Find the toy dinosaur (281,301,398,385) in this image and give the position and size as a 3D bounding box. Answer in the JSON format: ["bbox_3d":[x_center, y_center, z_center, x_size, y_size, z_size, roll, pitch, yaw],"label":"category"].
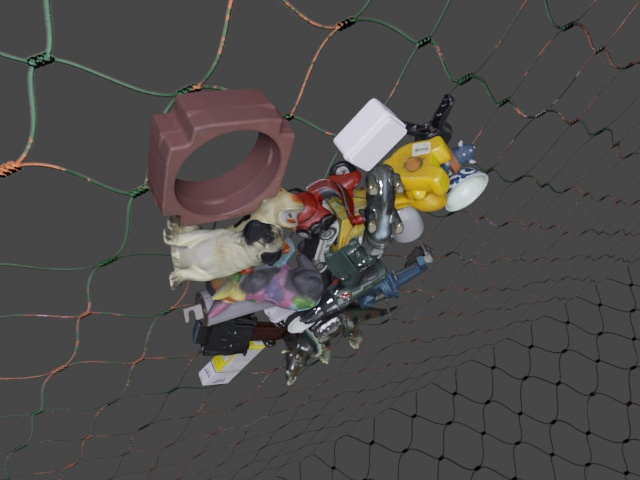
[{"bbox_3d":[0.044,0.242,1.519,0.405,0.131,0.192,-32,151,-13],"label":"toy dinosaur"}]

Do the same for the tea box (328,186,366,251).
[{"bbox_3d":[0.067,-0.028,1.180,0.098,0.068,0.169,-23,148,-17],"label":"tea box"}]

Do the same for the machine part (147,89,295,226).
[{"bbox_3d":[-0.152,-0.124,0.814,0.201,0.087,0.200,-15,146,-31],"label":"machine part"}]

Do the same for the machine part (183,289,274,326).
[{"bbox_3d":[-0.179,0.127,1.167,0.243,0.079,0.079,-13,144,-29],"label":"machine part"}]

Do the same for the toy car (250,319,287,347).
[{"bbox_3d":[-0.165,0.225,1.347,0.202,0.053,0.089,7,121,-43],"label":"toy car"}]

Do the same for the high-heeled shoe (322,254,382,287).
[{"bbox_3d":[0.049,0.074,1.294,0.249,0.086,0.145,-32,158,-21],"label":"high-heeled shoe"}]

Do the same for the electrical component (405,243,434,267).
[{"bbox_3d":[0.281,0.053,1.508,0.045,0.078,0.102,17,122,-24],"label":"electrical component"}]

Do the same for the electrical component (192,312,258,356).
[{"bbox_3d":[-0.220,0.206,1.222,0.134,0.058,0.114,6,120,-23],"label":"electrical component"}]

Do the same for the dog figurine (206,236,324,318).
[{"bbox_3d":[-0.123,0.100,1.091,0.219,0.192,0.108,-31,160,-34],"label":"dog figurine"}]

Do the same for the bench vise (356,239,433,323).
[{"bbox_3d":[0.198,0.107,1.448,0.241,0.129,0.223,-29,147,12],"label":"bench vise"}]

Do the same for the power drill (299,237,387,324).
[{"bbox_3d":[0.051,0.094,1.193,0.232,0.086,0.207,-28,149,-15],"label":"power drill"}]

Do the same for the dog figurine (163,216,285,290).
[{"bbox_3d":[-0.161,0.014,0.924,0.191,0.172,0.121,-7,108,-11],"label":"dog figurine"}]

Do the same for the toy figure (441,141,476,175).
[{"bbox_3d":[0.269,-0.163,1.181,0.154,0.058,0.064,-31,126,4],"label":"toy figure"}]

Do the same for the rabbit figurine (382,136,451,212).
[{"bbox_3d":[0.202,-0.107,1.102,0.162,0.122,0.173,-16,149,22],"label":"rabbit figurine"}]

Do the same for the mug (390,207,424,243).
[{"bbox_3d":[0.182,-0.051,1.256,0.110,0.081,0.107,-26,139,2],"label":"mug"}]

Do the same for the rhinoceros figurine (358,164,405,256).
[{"bbox_3d":[0.112,-0.052,1.047,0.073,0.112,0.190,-7,119,-13],"label":"rhinoceros figurine"}]

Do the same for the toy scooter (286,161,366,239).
[{"bbox_3d":[0.012,-0.059,1.015,0.184,0.135,0.075,-32,152,1],"label":"toy scooter"}]

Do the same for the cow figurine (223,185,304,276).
[{"bbox_3d":[-0.108,-0.026,0.981,0.195,0.127,0.085,-30,168,29],"label":"cow figurine"}]

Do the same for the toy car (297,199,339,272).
[{"bbox_3d":[-0.002,-0.003,1.144,0.056,0.074,0.201,-14,146,-24],"label":"toy car"}]
